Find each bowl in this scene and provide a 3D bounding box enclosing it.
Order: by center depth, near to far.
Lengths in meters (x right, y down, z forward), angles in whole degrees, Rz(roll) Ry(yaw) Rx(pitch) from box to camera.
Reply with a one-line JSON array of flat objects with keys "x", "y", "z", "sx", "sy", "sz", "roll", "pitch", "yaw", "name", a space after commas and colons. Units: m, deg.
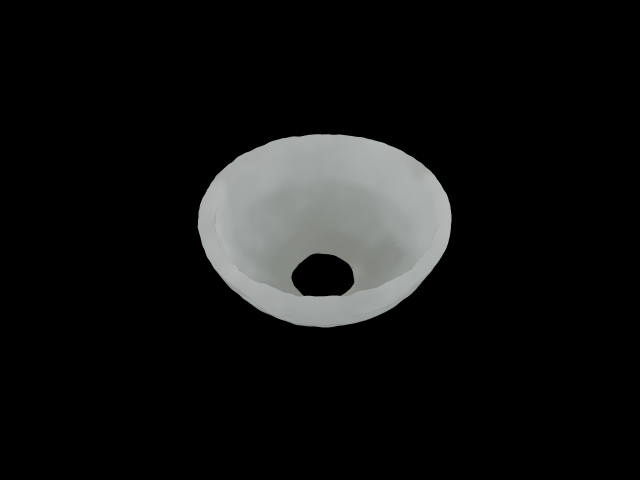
[{"x": 0.004, "y": 0.001, "z": 0.400, "sx": 0.167, "sy": 0.075, "sz": 0.167, "roll": 0, "pitch": 45, "yaw": 0, "name": "bowl"}]
